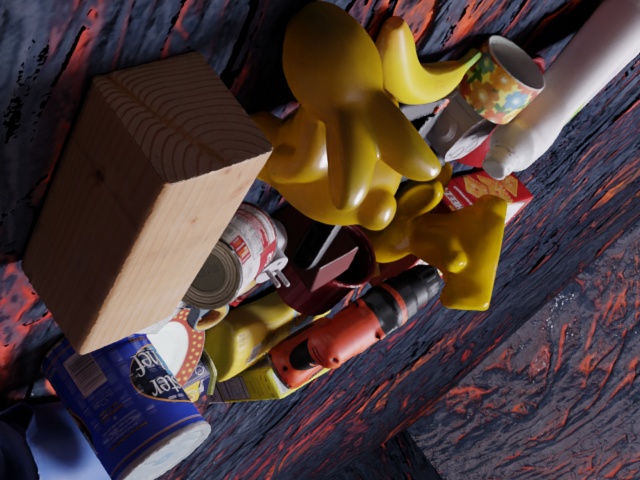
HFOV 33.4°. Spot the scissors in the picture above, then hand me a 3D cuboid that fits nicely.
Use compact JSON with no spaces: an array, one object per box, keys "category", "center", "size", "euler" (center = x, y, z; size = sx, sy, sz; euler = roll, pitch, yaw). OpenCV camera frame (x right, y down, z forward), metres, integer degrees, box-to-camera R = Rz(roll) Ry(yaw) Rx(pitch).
[{"category":"scissors","center":[-0.095,0.042,0.984],"size":[0.096,0.016,0.202],"euler":[-39,168,-12]}]

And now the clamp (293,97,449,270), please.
[{"category":"clamp","center":[0.037,-0.080,0.988],"size":[0.210,0.036,0.164],"euler":[-44,152,-13]}]

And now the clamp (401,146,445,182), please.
[{"category":"clamp","center":[0.053,-0.055,1.123],"size":[0.171,0.039,0.120],"euler":[-4,138,-53]}]

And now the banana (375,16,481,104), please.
[{"category":"banana","center":[0.083,-0.151,0.927],"size":[0.070,0.037,0.197],"euler":[-63,158,15]}]

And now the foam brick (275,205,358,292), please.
[{"category":"foam brick","center":[-0.007,0.001,1.079],"size":[0.051,0.078,0.053],"euler":[-28,162,-25]}]

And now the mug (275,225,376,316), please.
[{"category":"mug","center":[0.009,0.027,1.168],"size":[0.117,0.093,0.082],"euler":[-20,161,-43]}]

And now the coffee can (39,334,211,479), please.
[{"category":"coffee can","center":[-0.183,0.150,1.004],"size":[0.102,0.140,0.103],"euler":[-34,164,-12]}]

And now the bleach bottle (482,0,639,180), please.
[{"category":"bleach bottle","center":[0.252,-0.156,1.104],"size":[0.250,0.068,0.103],"euler":[-46,170,-25]}]

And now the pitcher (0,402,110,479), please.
[{"category":"pitcher","center":[-0.274,0.232,1.067],"size":[0.149,0.145,0.242],"euler":[-19,173,18]}]

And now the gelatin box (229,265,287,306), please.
[{"category":"gelatin box","center":[-0.080,0.033,1.098],"size":[0.073,0.030,0.089],"euler":[-38,164,5]}]

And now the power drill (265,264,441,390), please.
[{"category":"power drill","center":[0.033,0.098,1.198],"size":[0.184,0.057,0.188],"euler":[-30,175,-33]}]

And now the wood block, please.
[{"category":"wood block","center":[-0.127,-0.020,0.739],"size":[0.090,0.091,0.206],"euler":[-23,159,-40]}]

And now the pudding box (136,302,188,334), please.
[{"category":"pudding box","center":[-0.150,0.044,0.967],"size":[0.090,0.039,0.113],"euler":[-42,166,9]}]

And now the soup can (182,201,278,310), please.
[{"category":"soup can","center":[-0.082,0.012,0.911],"size":[0.069,0.068,0.102],"euler":[-44,-178,22]}]

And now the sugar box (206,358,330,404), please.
[{"category":"sugar box","center":[-0.071,0.169,1.351],"size":[0.093,0.048,0.177],"euler":[-26,-177,-35]}]

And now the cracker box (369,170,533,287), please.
[{"category":"cracker box","center":[0.167,-0.015,1.419],"size":[0.213,0.072,0.164],"euler":[-15,151,-52]}]

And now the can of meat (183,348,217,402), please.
[{"category":"can of meat","center":[-0.170,0.164,1.228],"size":[0.083,0.057,0.102],"euler":[-29,162,-21]}]

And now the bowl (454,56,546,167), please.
[{"category":"bowl","center":[0.206,-0.132,1.203],"size":[0.162,0.055,0.162],"euler":[-34,164,-12]}]

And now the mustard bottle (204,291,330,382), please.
[{"category":"mustard bottle","center":[-0.052,0.098,1.288],"size":[0.191,0.058,0.096],"euler":[-24,147,-39]}]
